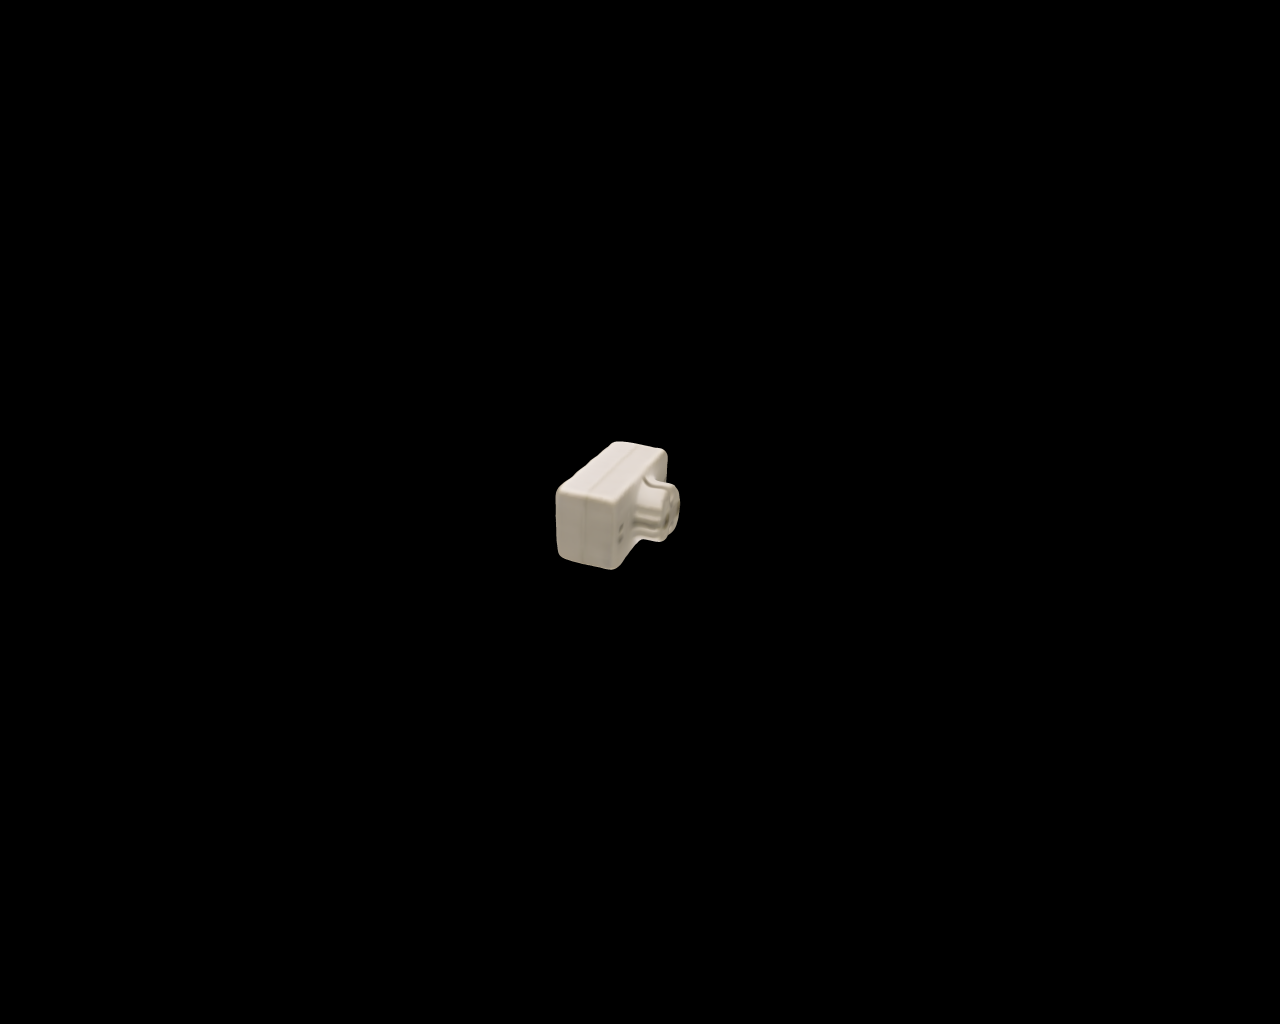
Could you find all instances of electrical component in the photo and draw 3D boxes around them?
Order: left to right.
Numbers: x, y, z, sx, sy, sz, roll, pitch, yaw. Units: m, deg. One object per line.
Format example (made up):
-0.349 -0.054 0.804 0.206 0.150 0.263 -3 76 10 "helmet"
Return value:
0.001 -0.003 0.650 0.076 0.047 0.083 11 29 21 "electrical component"
